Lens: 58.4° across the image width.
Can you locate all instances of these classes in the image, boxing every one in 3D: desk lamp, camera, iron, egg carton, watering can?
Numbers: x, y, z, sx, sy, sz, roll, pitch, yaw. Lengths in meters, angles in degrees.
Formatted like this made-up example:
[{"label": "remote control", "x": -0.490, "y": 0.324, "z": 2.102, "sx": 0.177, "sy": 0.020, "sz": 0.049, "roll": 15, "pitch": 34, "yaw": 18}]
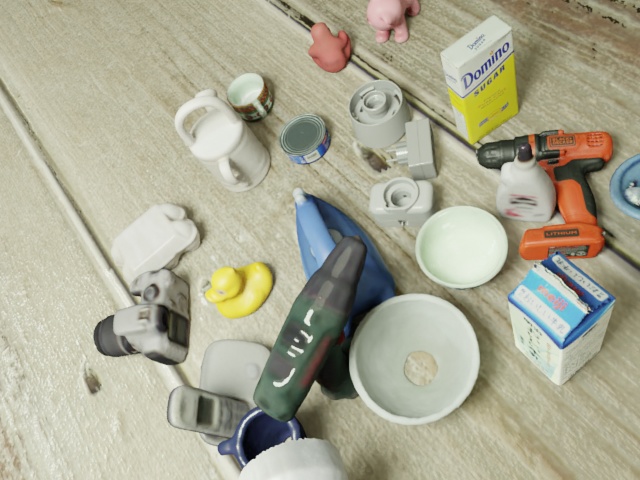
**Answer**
[{"label": "desk lamp", "x": 0.012, "y": 0.335, "z": 0.624, "sx": 0.118, "sy": 0.214, "sz": 0.203, "roll": -31, "pitch": 59, "yaw": 4}, {"label": "camera", "x": -0.287, "y": 0.125, "z": 0.903, "sx": 0.136, "sy": 0.101, "sz": 0.143, "roll": -12, "pitch": 62, "yaw": 15}, {"label": "iron", "x": 0.008, "y": 0.003, "z": 0.827, "sx": 0.118, "sy": 0.142, "sz": 0.257, "roll": -31, "pitch": 59, "yaw": 5}, {"label": "egg carton", "x": -0.280, "y": 0.007, "z": 0.975, "sx": 0.150, "sy": 0.070, "sz": 0.107, "roll": -42, "pitch": 59, "yaw": -2}, {"label": "watering can", "x": -0.169, "y": -0.173, "z": 0.947, "sx": 0.101, "sy": 0.194, "sz": 0.172, "roll": -42, "pitch": 59, "yaw": -2}]

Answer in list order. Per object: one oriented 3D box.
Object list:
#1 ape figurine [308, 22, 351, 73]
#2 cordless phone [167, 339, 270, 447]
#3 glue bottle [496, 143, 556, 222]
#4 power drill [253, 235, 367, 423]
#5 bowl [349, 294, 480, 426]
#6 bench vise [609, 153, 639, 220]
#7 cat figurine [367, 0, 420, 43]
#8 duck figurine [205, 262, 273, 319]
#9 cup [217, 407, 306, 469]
[{"label": "ape figurine", "x": 0.012, "y": -0.351, "z": 1.024, "sx": 0.077, "sy": 0.092, "sz": 0.076, "roll": -10, "pitch": 63, "yaw": 16}, {"label": "cordless phone", "x": -0.134, "y": 0.196, "z": 0.762, "sx": 0.094, "sy": 0.185, "sz": 0.147, "roll": -12, "pitch": 62, "yaw": 15}, {"label": "glue bottle", "x": 0.267, "y": -0.077, "z": 0.748, "sx": 0.078, "sy": 0.173, "sz": 0.037, "roll": 4, "pitch": 67, "yaw": 22}, {"label": "power drill", "x": 0.013, "y": 0.126, "z": 0.726, "sx": 0.075, "sy": 0.209, "sz": 0.230, "roll": 25, "pitch": 77, "yaw": 29}, {"label": "bowl", "x": 0.126, "y": 0.159, "z": 0.746, "sx": 0.167, "sy": 0.075, "sz": 0.167, "roll": -8, "pitch": 63, "yaw": 17}, {"label": "bench vise", "x": 0.426, "y": -0.049, "z": 0.648, "sx": 0.121, "sy": 0.220, "sz": 0.207, "roll": -39, "pitch": 58, "yaw": -1}, {"label": "cat figurine", "x": 0.120, "y": -0.407, "z": 0.995, "sx": 0.067, "sy": 0.118, "sz": 0.128, "roll": 10, "pitch": 70, "yaw": 25}, {"label": "duck figurine", "x": -0.129, "y": 0.067, "z": 0.880, "sx": 0.104, "sy": 0.086, "sz": 0.077, "roll": -39, "pitch": 58, "yaw": -1}, {"label": "cup", "x": -0.065, "y": 0.271, "z": 0.753, "sx": 0.117, "sy": 0.095, "sz": 0.091, "roll": -15, "pitch": 61, "yaw": 14}]
